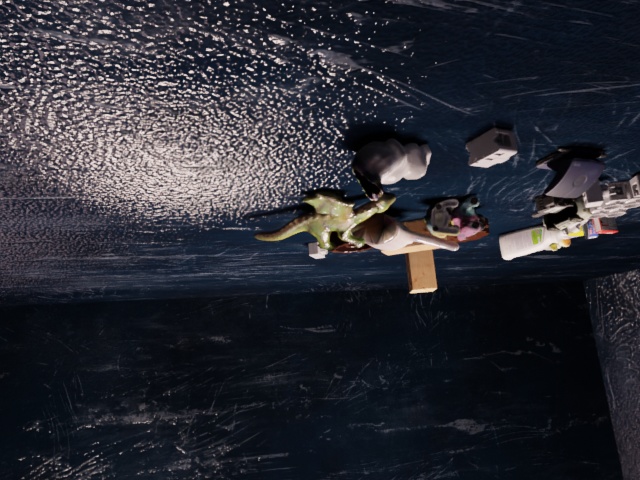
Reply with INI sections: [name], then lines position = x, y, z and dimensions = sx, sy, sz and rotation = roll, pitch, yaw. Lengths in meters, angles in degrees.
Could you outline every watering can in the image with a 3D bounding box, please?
[watering can]
position = 0.233, -0.018, 1.567
dimensions = 0.348, 0.104, 0.223
rotation = 7, 174, 27

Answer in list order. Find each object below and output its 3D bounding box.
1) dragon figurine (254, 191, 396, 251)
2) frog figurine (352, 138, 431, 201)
[dragon figurine]
position = 0.004, -0.071, 1.412
dimensions = 0.410, 0.125, 0.237
rotation = -6, 149, 0
[frog figurine]
position = 0.149, -0.162, 1.044
dimensions = 0.160, 0.124, 0.135
rotation = -39, 159, -10
